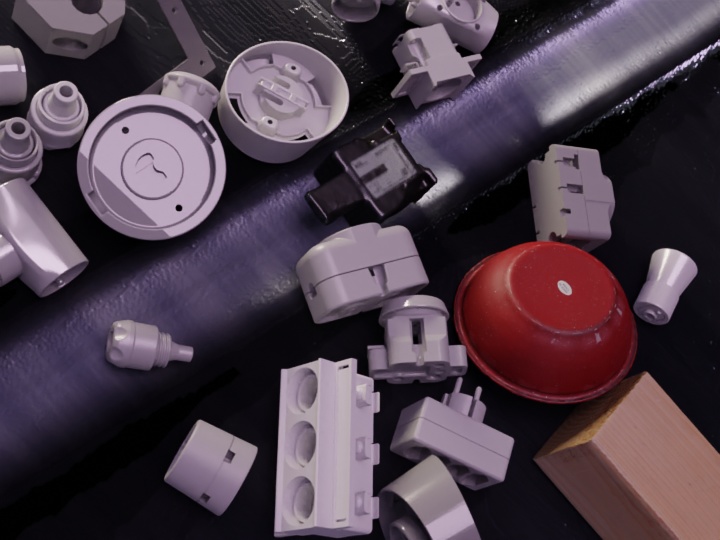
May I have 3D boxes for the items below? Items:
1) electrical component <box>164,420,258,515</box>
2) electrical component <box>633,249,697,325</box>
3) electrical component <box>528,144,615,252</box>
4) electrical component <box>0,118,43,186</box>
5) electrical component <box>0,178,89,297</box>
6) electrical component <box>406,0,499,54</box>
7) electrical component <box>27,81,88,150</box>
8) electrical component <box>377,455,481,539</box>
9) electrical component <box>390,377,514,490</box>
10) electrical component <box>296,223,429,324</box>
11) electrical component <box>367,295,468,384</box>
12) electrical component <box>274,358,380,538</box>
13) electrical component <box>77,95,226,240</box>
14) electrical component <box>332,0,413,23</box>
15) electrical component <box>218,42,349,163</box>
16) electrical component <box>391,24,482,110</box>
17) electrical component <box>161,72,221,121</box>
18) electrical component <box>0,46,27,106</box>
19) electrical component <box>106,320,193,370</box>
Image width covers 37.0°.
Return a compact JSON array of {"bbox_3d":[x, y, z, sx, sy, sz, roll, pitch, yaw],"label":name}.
[{"bbox_3d":[-0.107,0.140,0.769,0.047,0.055,0.055,31,60,-7],"label":"electrical component"},{"bbox_3d":[0.283,0.018,1.005,0.044,0.044,0.065,36,64,-8],"label":"electrical component"},{"bbox_3d":[0.196,-0.064,0.991,0.056,0.050,0.089,4,69,-23],"label":"electrical component"},{"bbox_3d":[-0.254,-0.090,0.786,0.048,0.062,0.048,9,67,-22],"label":"electrical component"},{"bbox_3d":[-0.250,-0.014,0.768,0.079,0.044,0.077,-37,88,-31],"label":"electrical component"},{"bbox_3d":[0.091,-0.255,1.021,0.077,0.044,0.079,23,62,-15],"label":"electrical component"},{"bbox_3d":[-0.226,-0.120,0.811,0.043,0.062,0.043,9,67,-21],"label":"electrical component"},{"bbox_3d":[0.058,0.192,0.802,0.064,0.099,0.099,-23,81,-24],"label":"electrical component"},{"bbox_3d":[0.079,0.123,0.865,0.083,0.047,0.075,27,61,-13],"label":"electrical component"},{"bbox_3d":[0.000,0.000,0.873,0.095,0.054,0.059,-14,77,-29],"label":"electrical component"},{"bbox_3d":[0.045,0.056,0.868,0.078,0.058,0.057,-2,66,-2],"label":"electrical component"},{"bbox_3d":[-0.024,0.135,0.802,0.063,0.079,0.121,21,61,-41],"label":"electrical component"},{"bbox_3d":[-0.159,-0.074,0.820,0.108,0.060,0.108,1,87,-12],"label":"electrical component"},{"bbox_3d":[0.014,-0.267,0.991,0.079,0.044,0.077,12,66,-21],"label":"electrical component"},{"bbox_3d":[-0.067,-0.139,0.891,0.099,0.064,0.099,9,67,-22],"label":"electrical component"},{"bbox_3d":[0.064,-0.188,0.985,0.081,0.042,0.063,-18,75,-30],"label":"electrical component"},{"bbox_3d":[-0.143,-0.125,0.864,0.048,0.048,0.062,21,82,-16],"label":"electrical component"},{"bbox_3d":[-0.282,-0.144,0.805,0.055,0.045,0.045,-9,74,-28],"label":"electrical component"},{"bbox_3d":[-0.154,0.057,0.791,0.061,0.035,0.035,12,66,-23],"label":"electrical component"}]
